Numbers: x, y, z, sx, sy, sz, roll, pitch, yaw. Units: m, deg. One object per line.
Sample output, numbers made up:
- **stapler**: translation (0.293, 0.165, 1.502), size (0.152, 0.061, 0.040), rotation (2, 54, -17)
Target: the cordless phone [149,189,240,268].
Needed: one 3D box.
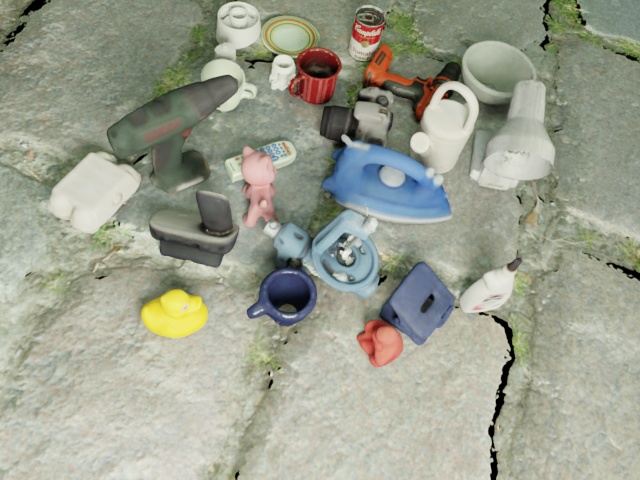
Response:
- **cordless phone**: translation (-0.208, -0.041, 0.941), size (0.147, 0.185, 0.094), rotation (9, 60, -3)

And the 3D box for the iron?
- **iron**: translation (0.139, -0.115, 1.057), size (0.258, 0.141, 0.119), rotation (17, 60, 2)

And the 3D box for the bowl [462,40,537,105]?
- **bowl**: translation (0.383, -0.356, 1.264), size (0.167, 0.075, 0.167), rotation (4, 61, -6)

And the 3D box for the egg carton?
- **egg carton**: translation (-0.393, -0.084, 1.006), size (0.107, 0.069, 0.150), rotation (28, 61, 8)

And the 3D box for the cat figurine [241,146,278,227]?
- **cat figurine**: translation (-0.108, -0.102, 1.028), size (0.067, 0.118, 0.127), rotation (-4, 62, -10)

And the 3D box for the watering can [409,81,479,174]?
- **watering can**: translation (0.240, -0.217, 1.098), size (0.101, 0.194, 0.173), rotation (23, 60, 6)

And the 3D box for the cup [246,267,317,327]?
- **cup**: translation (-0.065, 0.109, 0.930), size (0.118, 0.095, 0.091), rotation (-25, 67, -20)

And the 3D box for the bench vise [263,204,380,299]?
- **bench vise**: translation (0.008, 0.014, 0.921), size (0.207, 0.220, 0.121), rotation (6, 60, -4)

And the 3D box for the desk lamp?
- **desk lamp**: translation (0.361, -0.184, 1.085), size (0.118, 0.213, 0.203), rotation (13, 60, 0)

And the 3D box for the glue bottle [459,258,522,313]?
- **glue bottle**: translation (0.295, 0.072, 0.956), size (0.078, 0.173, 0.037), rotation (-10, 63, -13)

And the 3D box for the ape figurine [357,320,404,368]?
- **ape figurine**: translation (0.102, 0.163, 0.925), size (0.076, 0.092, 0.078), rotation (12, 60, -1)

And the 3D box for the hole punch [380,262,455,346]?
- **hole punch**: translation (0.172, 0.106, 0.967), size (0.101, 0.091, 0.109), rotation (36, 62, 12)

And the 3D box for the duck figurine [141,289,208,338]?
- **duck figurine**: translation (-0.233, 0.108, 0.912), size (0.104, 0.086, 0.077), rotation (-1, 61, -9)

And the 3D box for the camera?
- **camera**: translation (0.073, -0.245, 1.144), size (0.137, 0.101, 0.143), rotation (10, 60, -2)

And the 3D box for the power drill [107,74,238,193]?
- **power drill**: translation (-0.246, -0.180, 1.000), size (0.230, 0.208, 0.075), rotation (-26, 67, -20)
